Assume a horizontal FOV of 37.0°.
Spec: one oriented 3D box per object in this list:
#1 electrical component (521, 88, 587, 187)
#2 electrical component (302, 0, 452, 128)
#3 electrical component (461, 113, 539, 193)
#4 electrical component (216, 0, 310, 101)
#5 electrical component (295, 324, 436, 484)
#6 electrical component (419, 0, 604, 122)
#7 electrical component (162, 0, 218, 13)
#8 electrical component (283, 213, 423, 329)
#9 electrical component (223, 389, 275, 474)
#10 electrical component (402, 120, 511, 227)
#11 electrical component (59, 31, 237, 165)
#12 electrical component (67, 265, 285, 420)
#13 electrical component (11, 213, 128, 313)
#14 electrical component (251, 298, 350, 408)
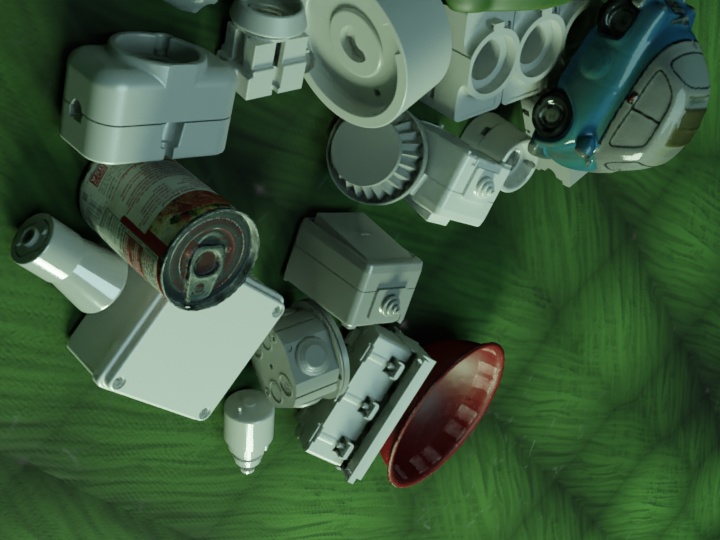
[{"bbox_3d":[0.181,-0.128,0.937,0.056,0.050,0.089,-39,141,-16],"label":"electrical component"},{"bbox_3d":[0.011,-0.153,0.691,0.060,0.108,0.108,-36,140,-31],"label":"electrical component"},{"bbox_3d":[0.116,-0.096,0.895,0.055,0.047,0.055,-28,137,-30],"label":"electrical component"},{"bbox_3d":[-0.060,-0.143,0.672,0.066,0.048,0.055,-20,140,-36],"label":"electrical component"},{"bbox_3d":[0.001,0.108,0.918,0.063,0.078,0.121,29,98,-25],"label":"electrical component"},{"bbox_3d":[0.114,-0.178,0.815,0.150,0.062,0.089,-24,135,-33],"label":"electrical component"},{"bbox_3d":[-0.107,-0.172,0.598,0.062,0.043,0.043,18,105,-51],"label":"electrical component"},{"bbox_3d":[0.000,0.000,0.808,0.062,0.096,0.061,-3,120,-46],"label":"electrical component"},{"bbox_3d":[-0.090,0.132,0.866,0.040,0.040,0.078,-22,133,-34],"label":"electrical component"},{"bbox_3d":[0.063,-0.071,0.818,0.062,0.096,0.061,10,112,-50],"label":"electrical component"},{"bbox_3d":[-0.122,-0.102,0.629,0.095,0.054,0.059,-12,127,-42],"label":"electrical component"},{"bbox_3d":[-0.124,0.037,0.739,0.108,0.056,0.109,-54,143,2],"label":"electrical component"},{"bbox_3d":[-0.180,-0.006,0.658,0.044,0.044,0.065,-51,139,-2],"label":"electrical component"},{"bbox_3d":[-0.047,0.066,0.826,0.051,0.080,0.080,-19,132,-29],"label":"electrical component"}]
